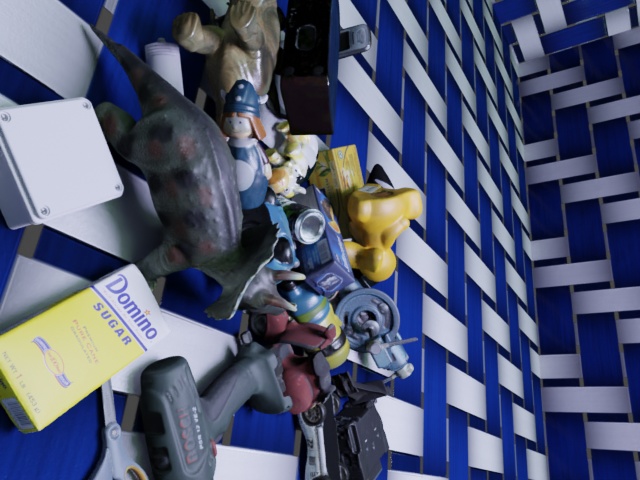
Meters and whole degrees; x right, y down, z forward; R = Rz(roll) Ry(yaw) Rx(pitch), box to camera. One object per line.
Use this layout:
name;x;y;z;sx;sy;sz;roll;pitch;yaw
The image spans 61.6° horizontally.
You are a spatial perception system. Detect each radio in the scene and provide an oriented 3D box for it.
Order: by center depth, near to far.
radio;-0.011;-0.286;0.813;0.131;0.073;0.229;73;18;-70

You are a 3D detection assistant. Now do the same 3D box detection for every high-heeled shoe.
high-heeled shoe;0.097;-0.031;1.086;0.145;0.086;0.248;-10;95;-59

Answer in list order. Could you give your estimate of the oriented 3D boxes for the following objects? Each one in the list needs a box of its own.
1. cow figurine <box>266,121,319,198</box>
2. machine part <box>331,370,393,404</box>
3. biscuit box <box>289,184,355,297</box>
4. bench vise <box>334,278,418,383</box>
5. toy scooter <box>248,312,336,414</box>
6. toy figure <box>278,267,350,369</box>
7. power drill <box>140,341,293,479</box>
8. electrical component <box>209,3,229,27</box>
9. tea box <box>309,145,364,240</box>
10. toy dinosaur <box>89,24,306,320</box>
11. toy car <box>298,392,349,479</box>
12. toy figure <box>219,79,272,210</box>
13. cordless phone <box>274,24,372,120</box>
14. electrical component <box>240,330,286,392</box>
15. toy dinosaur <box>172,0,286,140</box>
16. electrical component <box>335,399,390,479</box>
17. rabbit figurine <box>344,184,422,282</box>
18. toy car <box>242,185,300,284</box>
cow figurine;-0.049;-0.119;0.899;0.098;0.068;0.167;65;33;-42
machine part;0.067;0.255;0.916;0.138;0.084;0.039;39;45;-54
biscuit box;-0.002;-0.003;0.868;0.062;0.059;0.203;45;20;-38
bench vise;0.101;0.178;0.965;0.240;0.129;0.223;-83;151;-84
toy scooter;-0.025;0.172;0.788;0.075;0.135;0.183;-36;113;-57
toy figure;-0.014;0.129;0.862;0.089;0.082;0.180;-103;170;-64
power drill;-0.126;0.236;0.673;0.207;0.086;0.231;-25;100;-50
electrical component;-0.145;-0.313;0.819;0.078;0.045;0.102;64;35;-21
tea box;0.037;-0.090;1.020;0.098;0.068;0.169;-23;102;-58
toy dinosaur;-0.147;-0.066;0.607;0.131;0.192;0.404;-41;117;-57
toy car;0.003;0.327;0.865;0.073;0.056;0.201;3;80;-65
toy figure;-0.092;-0.114;0.655;0.058;0.064;0.154;-124;-150;-56
cordless phone;0.008;-0.285;0.924;0.088;0.184;0.146;21;64;-59
electrical component;-0.082;0.172;0.762;0.021;0.063;0.094;-26;102;-57
toy dinosaur;-0.106;-0.246;0.738;0.198;0.105;0.471;58;46;-65
electrical component;0.071;0.364;0.961;0.115;0.058;0.134;-25;102;-56
rabbit figurine;0.103;0.000;0.942;0.162;0.122;0.173;-43;138;-55
toy car;-0.091;0.005;0.776;0.102;0.109;0.162;68;8;-64
